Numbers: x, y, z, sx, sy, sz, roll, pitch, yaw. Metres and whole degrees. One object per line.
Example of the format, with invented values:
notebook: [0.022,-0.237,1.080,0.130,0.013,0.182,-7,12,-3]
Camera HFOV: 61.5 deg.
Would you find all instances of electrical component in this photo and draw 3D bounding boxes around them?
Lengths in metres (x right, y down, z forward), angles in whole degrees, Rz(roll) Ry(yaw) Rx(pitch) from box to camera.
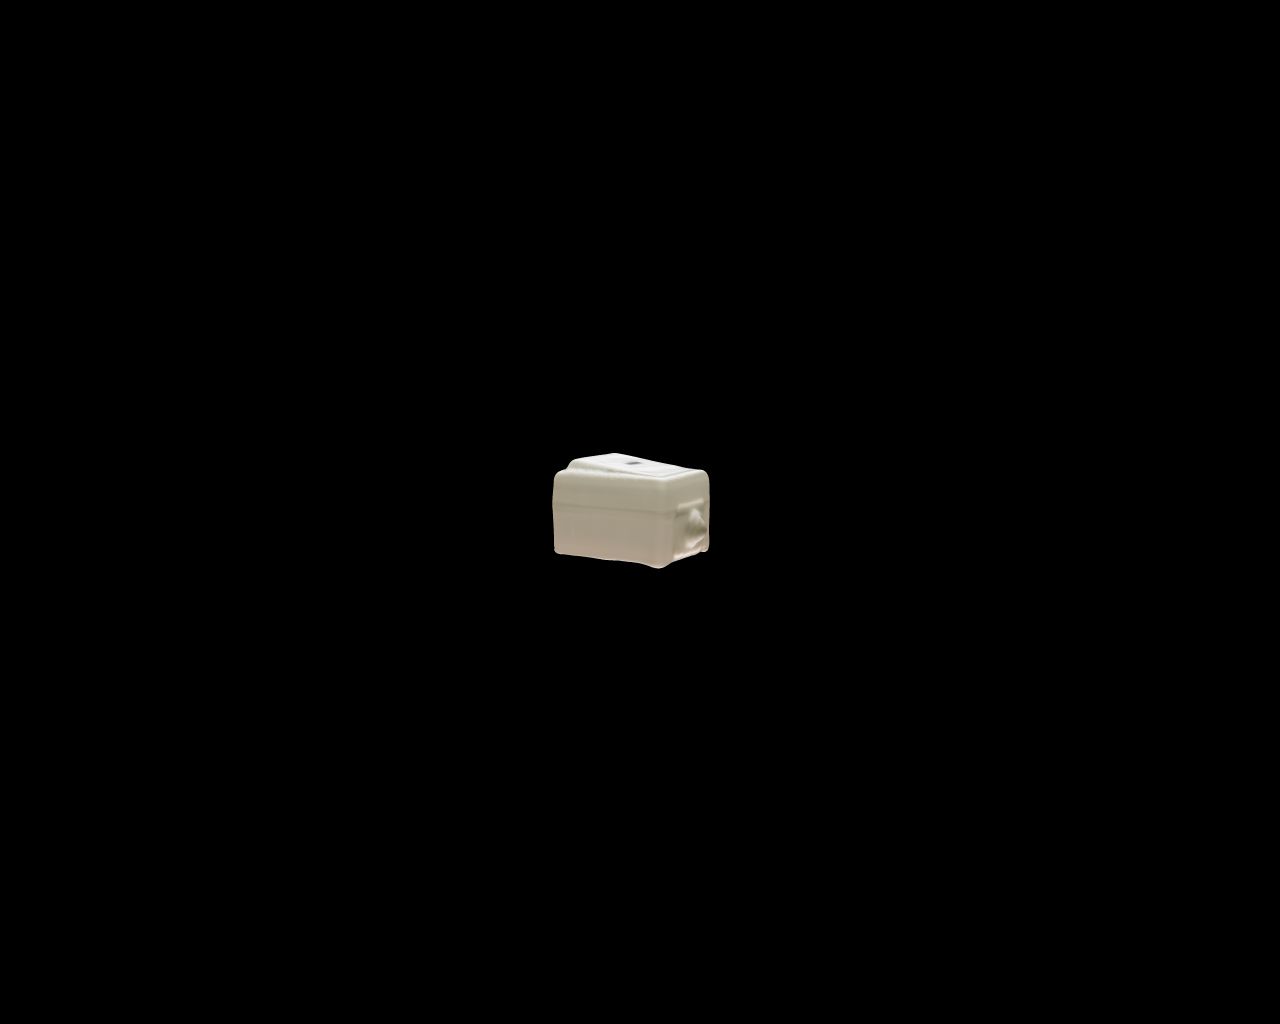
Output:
electrical component: [0.001,-0.003,0.650,0.096,0.061,0.062,6,11,32]
